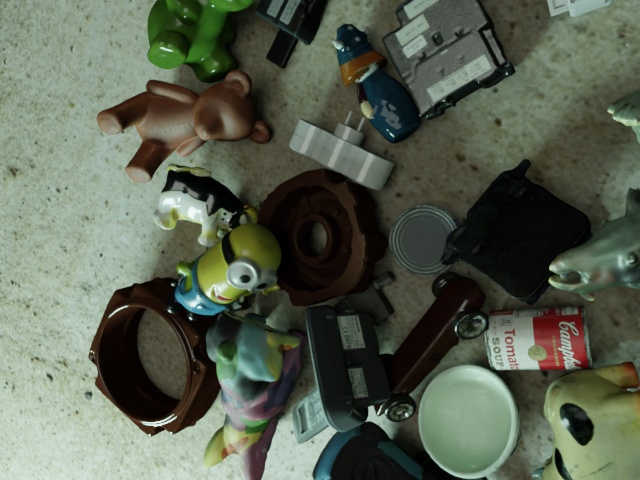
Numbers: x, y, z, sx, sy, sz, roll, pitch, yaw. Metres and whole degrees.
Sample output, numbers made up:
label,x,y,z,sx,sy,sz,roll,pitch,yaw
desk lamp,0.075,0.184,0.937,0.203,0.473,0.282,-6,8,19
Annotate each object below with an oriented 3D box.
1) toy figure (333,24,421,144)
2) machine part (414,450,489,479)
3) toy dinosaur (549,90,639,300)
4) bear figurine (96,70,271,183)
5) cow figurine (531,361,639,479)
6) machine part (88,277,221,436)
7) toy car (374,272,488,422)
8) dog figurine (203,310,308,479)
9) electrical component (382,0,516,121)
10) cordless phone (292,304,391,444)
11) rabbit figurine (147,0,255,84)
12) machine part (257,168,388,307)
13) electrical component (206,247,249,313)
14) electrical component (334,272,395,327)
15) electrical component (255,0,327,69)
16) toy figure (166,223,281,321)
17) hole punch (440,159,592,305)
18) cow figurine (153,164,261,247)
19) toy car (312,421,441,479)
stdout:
label,x,y,z,sx,sy,sz,roll,pitch,yaw
toy figure,0.062,-0.190,0.650,0.058,0.064,0.154,-38,79,37
machine part,0.186,0.299,0.653,0.084,0.039,0.139,-45,75,16
toy dinosaur,0.368,-0.105,0.475,0.405,0.192,0.131,-52,34,-7
bear figurine,-0.179,-0.155,0.736,0.196,0.132,0.120,6,134,28
cow figurine,0.279,0.224,0.558,0.127,0.085,0.194,-10,113,22
machine part,-0.244,0.175,0.816,0.201,0.087,0.201,34,107,19
toy car,0.127,0.130,0.639,0.053,0.089,0.202,24,110,-23
dog figurine,-0.098,0.211,0.706,0.109,0.191,0.219,14,85,17
electrical component,0.141,-0.222,0.614,0.115,0.058,0.134,-25,84,23
cordless phone,0.001,0.178,0.687,0.184,0.089,0.147,126,139,-50
rabbit figurine,-0.137,-0.312,0.706,0.170,0.121,0.159,-25,62,39
machine part,-0.001,-0.002,0.688,0.180,0.056,0.179,0,90,35
electrical component,-0.133,0.054,0.774,0.078,0.045,0.102,-3,94,24
electrical component,0.065,0.082,0.697,0.094,0.021,0.063,-36,80,23
electrical component,-0.042,-0.289,0.699,0.075,0.047,0.119,39,108,17
toy figure,-0.128,0.043,0.697,0.180,0.082,0.089,-28,73,35
hole punch,0.219,0.000,0.585,0.116,0.092,0.142,43,104,31
cow figurine,-0.140,-0.043,0.743,0.167,0.068,0.098,21,114,1
toy car,0.079,0.306,0.668,0.162,0.102,0.109,27,69,25
